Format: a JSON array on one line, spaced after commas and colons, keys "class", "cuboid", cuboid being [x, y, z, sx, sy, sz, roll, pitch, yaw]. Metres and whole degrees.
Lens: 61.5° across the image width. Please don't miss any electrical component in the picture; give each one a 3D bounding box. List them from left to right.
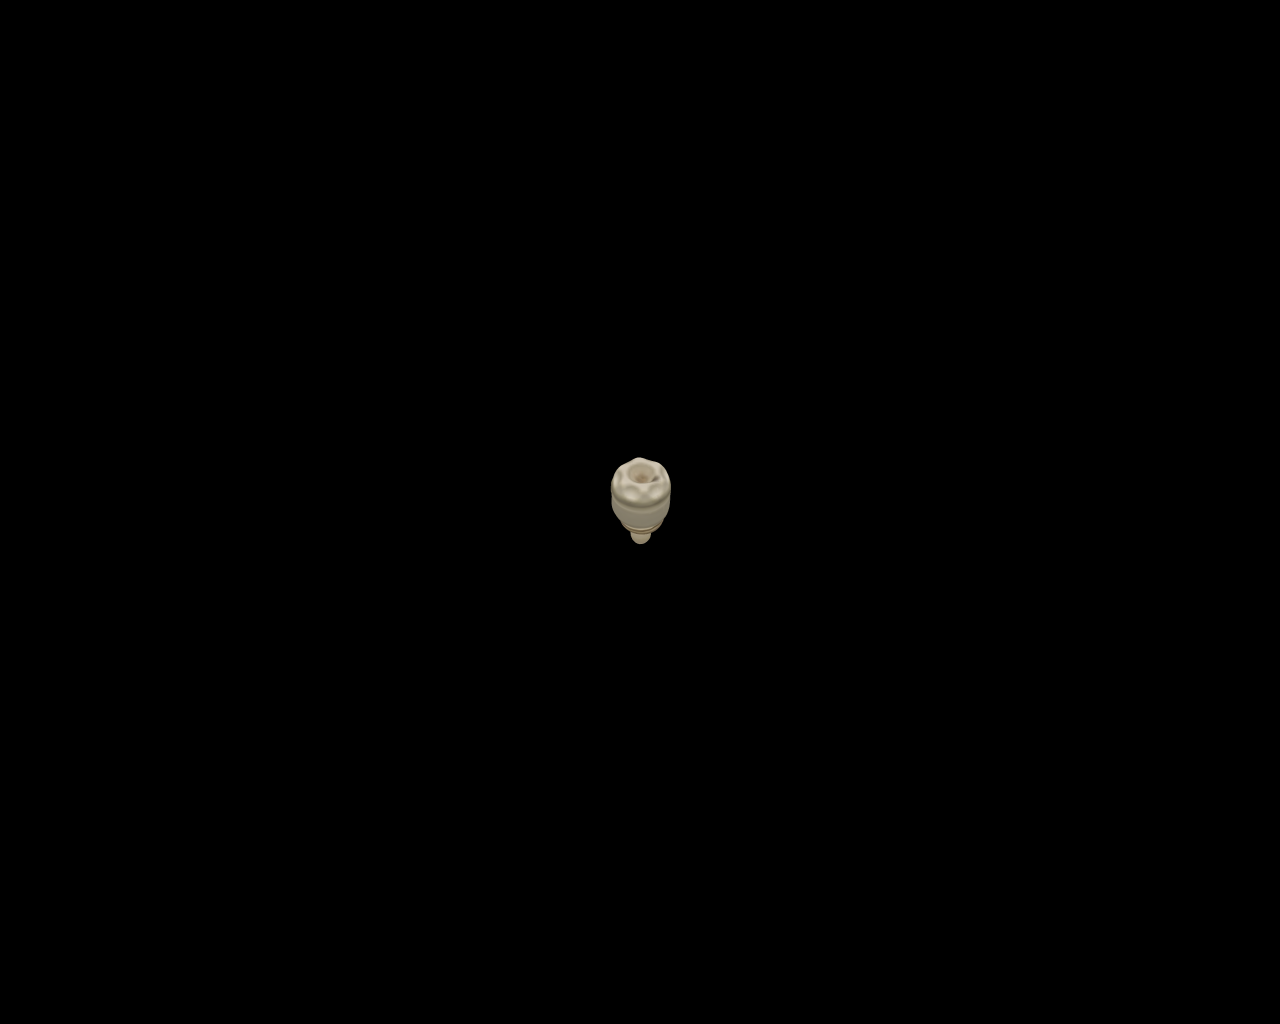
[{"class": "electrical component", "cuboid": [0.001, -0.003, 0.650, 0.035, 0.035, 0.061, 0, -43, 0]}]
